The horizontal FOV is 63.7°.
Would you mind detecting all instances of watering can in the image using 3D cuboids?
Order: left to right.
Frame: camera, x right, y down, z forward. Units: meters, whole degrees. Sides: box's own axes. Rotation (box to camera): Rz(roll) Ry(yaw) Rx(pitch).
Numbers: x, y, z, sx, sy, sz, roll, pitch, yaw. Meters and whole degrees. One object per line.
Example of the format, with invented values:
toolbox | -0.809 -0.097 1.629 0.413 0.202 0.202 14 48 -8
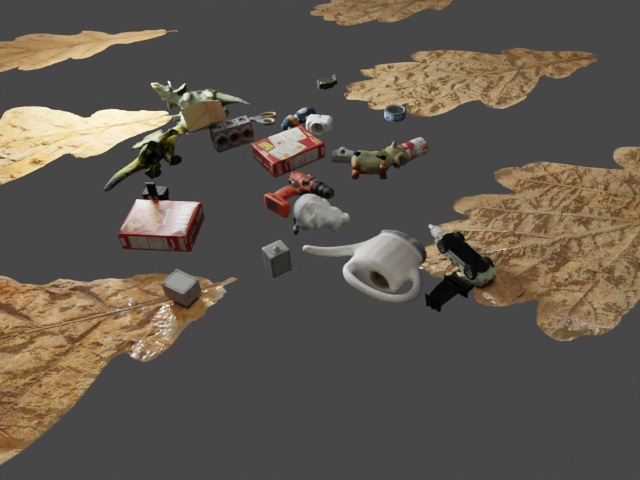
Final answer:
watering can | 0.140 0.047 1.407 0.351 0.101 0.228 30 51 30

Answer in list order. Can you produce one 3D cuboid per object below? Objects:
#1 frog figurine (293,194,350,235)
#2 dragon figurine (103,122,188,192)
frog figurine | 0.005 -0.078 1.548 0.159 0.121 0.140 0 21 21
dragon figurine | -0.626 -0.323 1.891 0.413 0.120 0.246 -33 31 -15
